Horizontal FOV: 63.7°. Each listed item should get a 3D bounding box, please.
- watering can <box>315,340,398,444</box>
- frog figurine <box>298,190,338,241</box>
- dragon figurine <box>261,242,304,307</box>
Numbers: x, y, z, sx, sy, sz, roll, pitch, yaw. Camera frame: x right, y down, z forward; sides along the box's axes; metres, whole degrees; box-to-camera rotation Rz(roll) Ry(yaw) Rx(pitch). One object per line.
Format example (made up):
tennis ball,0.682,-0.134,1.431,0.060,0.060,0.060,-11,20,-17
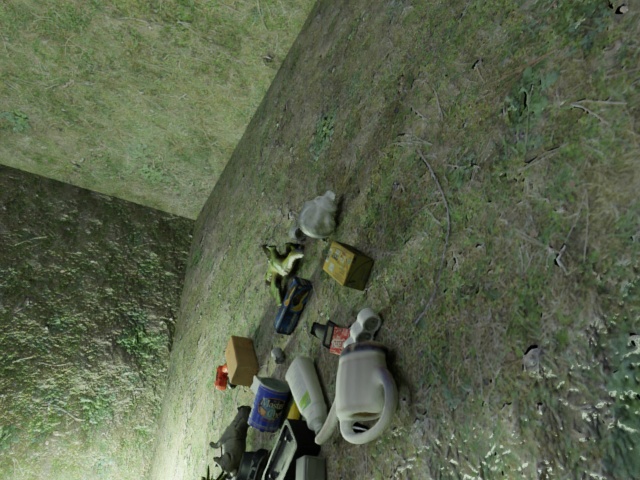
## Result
watering can,0.075,0.367,1.224,0.341,0.103,0.229,-41,37,50
frog figurine,0.005,-0.087,1.723,0.139,0.122,0.157,48,114,28
dragon figurine,-0.141,0.133,1.953,0.411,0.122,0.242,-168,78,-70
